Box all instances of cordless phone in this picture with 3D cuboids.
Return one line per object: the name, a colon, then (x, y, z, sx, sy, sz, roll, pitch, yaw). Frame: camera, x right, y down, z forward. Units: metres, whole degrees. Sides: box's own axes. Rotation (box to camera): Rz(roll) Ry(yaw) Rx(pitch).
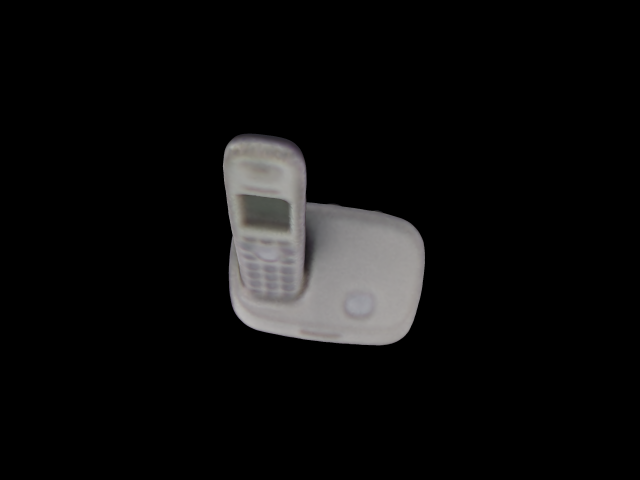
cordless phone: (0.004, 0.001, 0.400, 0.147, 0.185, 0.094, 4, 62, 3)
